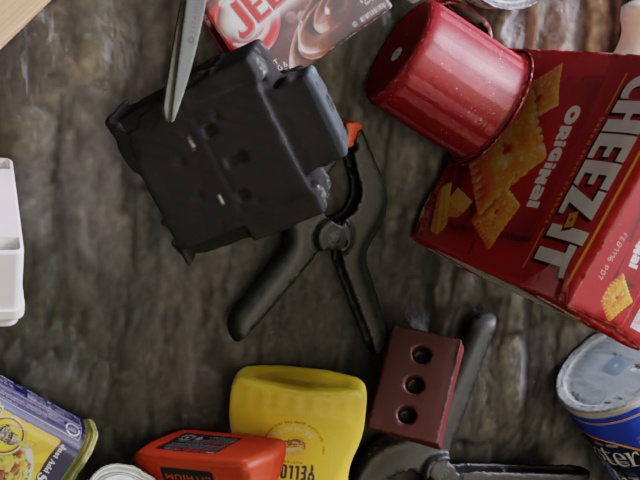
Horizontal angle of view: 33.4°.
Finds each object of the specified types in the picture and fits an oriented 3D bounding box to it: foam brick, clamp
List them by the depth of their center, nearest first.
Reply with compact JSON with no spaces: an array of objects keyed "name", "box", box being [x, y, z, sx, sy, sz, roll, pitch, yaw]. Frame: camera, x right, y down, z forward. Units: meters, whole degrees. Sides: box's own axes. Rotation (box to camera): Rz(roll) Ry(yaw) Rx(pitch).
[{"name":"clamp","box":[-0.005,0.001,0.751,0.120,0.039,0.171,-2,98,-25]},{"name":"foam brick","box":[0.070,0.107,0.773,0.053,0.051,0.078,12,80,12]},{"name":"clamp","box":[0.089,0.164,0.817,0.210,0.036,0.164,-27,99,-8]}]

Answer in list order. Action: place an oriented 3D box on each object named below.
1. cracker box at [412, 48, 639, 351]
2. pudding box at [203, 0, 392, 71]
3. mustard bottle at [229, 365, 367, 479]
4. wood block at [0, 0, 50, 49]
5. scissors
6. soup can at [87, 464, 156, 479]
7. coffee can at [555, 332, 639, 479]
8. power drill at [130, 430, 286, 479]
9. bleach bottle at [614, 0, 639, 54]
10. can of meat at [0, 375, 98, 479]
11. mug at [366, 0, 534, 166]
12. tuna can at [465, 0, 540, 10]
[{"name":"cracker box","box":[0.163,-0.040,0.707,0.072,0.214,0.164,27,91,-23]},{"name":"pudding box","box":[-0.023,-0.163,0.710,0.113,0.039,0.090,-37,110,-9]},{"name":"mustard bottle","box":[-0.022,0.190,0.768,0.096,0.058,0.192,5,101,1]},{"name":"wood block","box":[-0.213,-0.151,0.617,0.206,0.090,0.090,-47,112,-6]},{"name":"scissors","box":[-0.083,-0.180,0.625,0.096,0.016,0.202,27,88,-24]},{"name":"soup can","box":[-0.149,0.201,0.700,0.068,0.068,0.102,29,123,-23]},{"name":"coffee can","box":[0.264,0.148,0.842,0.102,0.103,0.140,-39,111,-9]},{"name":"power drill","box":[-0.055,0.228,0.720,0.057,0.185,0.188,-15,103,-61]},{"name":"bleach bottle","box":[0.239,-0.085,0.809,0.102,0.068,0.251,5,97,-21]},{"name":"can of meat","box":[-0.209,0.146,0.697,0.083,0.057,0.102,34,88,-20]},{"name":"mug","box":[0.089,-0.120,0.740,0.081,0.093,0.117,29,59,-17]},{"name":"tuna can","box":[0.130,-0.207,0.759,0.086,0.034,0.086,-4,102,-19]}]
